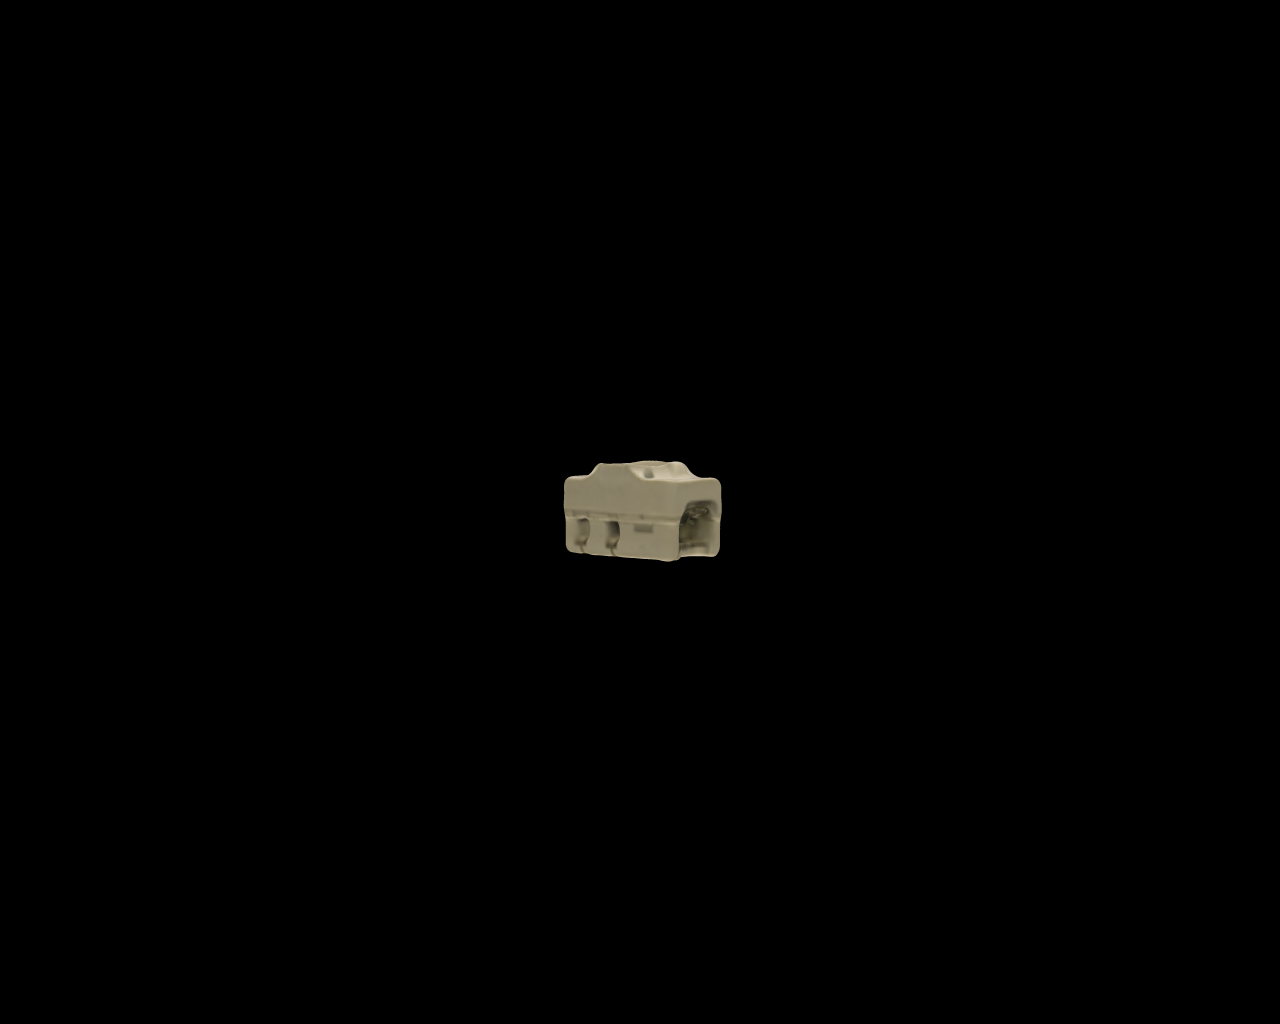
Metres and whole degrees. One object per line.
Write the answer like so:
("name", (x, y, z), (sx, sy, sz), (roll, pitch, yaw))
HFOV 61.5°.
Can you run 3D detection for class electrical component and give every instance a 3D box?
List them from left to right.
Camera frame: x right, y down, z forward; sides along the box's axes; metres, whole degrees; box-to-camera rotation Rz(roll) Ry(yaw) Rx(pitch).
("electrical component", (0.001, -0.003, 0.650), (0.089, 0.055, 0.050), (4, 6, 43))
